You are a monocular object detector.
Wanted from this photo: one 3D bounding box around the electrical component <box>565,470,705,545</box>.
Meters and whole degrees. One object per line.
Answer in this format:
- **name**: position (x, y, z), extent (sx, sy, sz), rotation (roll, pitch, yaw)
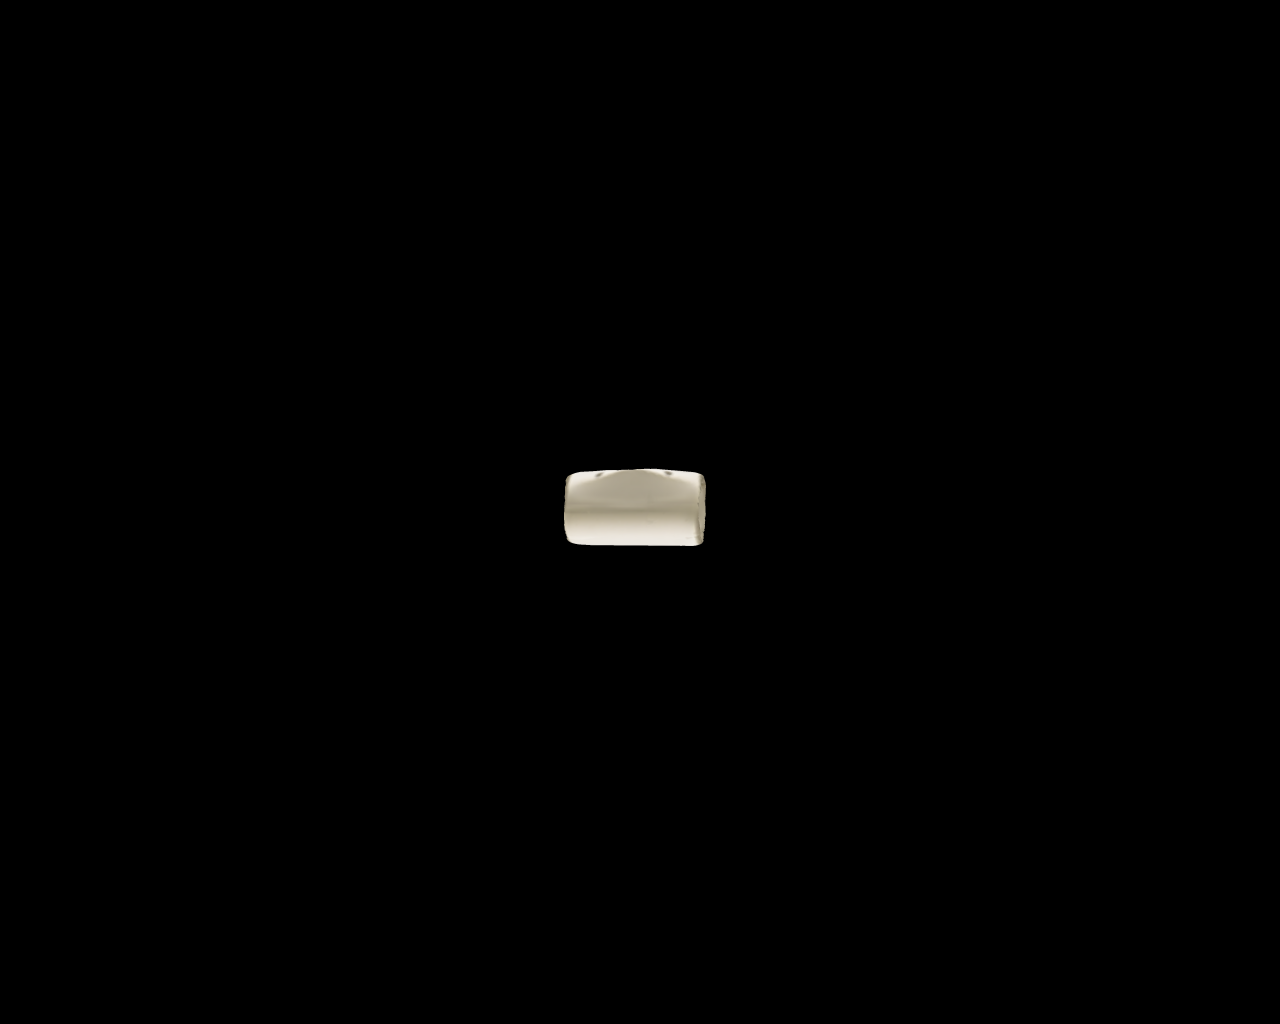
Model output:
- **electrical component**: position (0.001, -0.003, 0.650), extent (0.077, 0.043, 0.079), rotation (0, 0, 9)
